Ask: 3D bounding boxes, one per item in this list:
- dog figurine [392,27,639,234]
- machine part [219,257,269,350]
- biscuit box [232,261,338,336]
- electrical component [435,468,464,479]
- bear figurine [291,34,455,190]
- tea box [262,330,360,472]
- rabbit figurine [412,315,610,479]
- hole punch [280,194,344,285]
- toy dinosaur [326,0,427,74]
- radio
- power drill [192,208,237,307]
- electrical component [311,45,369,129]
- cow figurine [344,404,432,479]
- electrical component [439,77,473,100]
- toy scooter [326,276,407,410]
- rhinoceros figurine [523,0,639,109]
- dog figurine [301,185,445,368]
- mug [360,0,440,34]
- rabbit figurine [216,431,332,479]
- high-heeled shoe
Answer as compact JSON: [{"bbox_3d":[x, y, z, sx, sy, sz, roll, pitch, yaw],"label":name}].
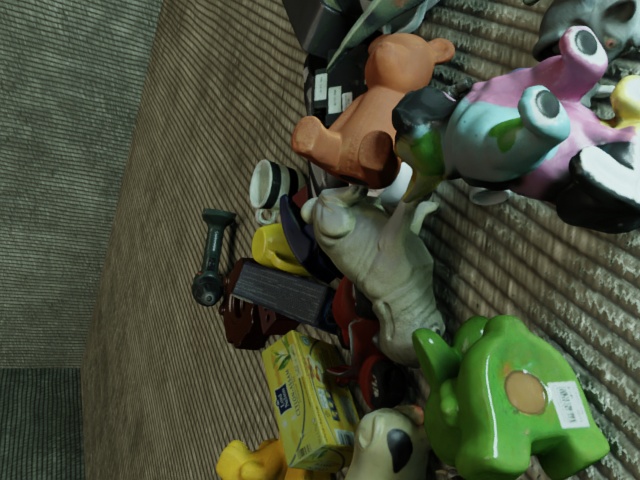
[{"bbox_3d":[0.162,-0.072,0.467,0.108,0.191,0.219,-57,13,-19],"label":"dog figurine"},{"bbox_3d":[-0.137,0.121,1.031,0.179,0.056,0.179,-21,65,56],"label":"machine part"},{"bbox_3d":[-0.047,0.086,0.821,0.203,0.059,0.063,13,79,46],"label":"biscuit box"},{"bbox_3d":[0.139,0.277,0.531,0.078,0.045,0.102,9,94,32],"label":"electrical component"},{"bbox_3d":[0.068,-0.159,0.602,0.120,0.132,0.195,21,89,25],"label":"bear figurine"},{"bbox_3d":[-0.009,0.217,0.730,0.068,0.098,0.170,-41,44,20],"label":"tea box"},{"bbox_3d":[0.138,0.150,0.493,0.170,0.121,0.159,117,141,-55],"label":"rabbit figurine"},{"bbox_3d":[-0.002,-0.002,0.735,0.092,0.142,0.116,1,72,20],"label":"hole punch"},{"bbox_3d":[0.137,-0.363,0.568,0.192,0.131,0.404,22,107,30],"label":"toy dinosaur"},{"bbox_3d":[0.017,-0.352,0.804,0.073,0.131,0.230,-53,40,39],"label":"radio"},{"bbox_3d":[-0.230,0.039,1.163,0.232,0.086,0.207,161,112,-75],"label":"power drill"},{"bbox_3d":[0.053,-0.197,0.716,0.134,0.058,0.115,0,77,21],"label":"electrical component"},{"bbox_3d":[0.056,0.279,0.587,0.086,0.127,0.194,26,103,62],"label":"cow figurine"},{"bbox_3d":[0.146,-0.150,0.641,0.094,0.021,0.063,-26,61,56],"label":"electrical component"},{"bbox_3d":[0.050,0.129,0.691,0.135,0.075,0.184,137,132,-57],"label":"toy scooter"},{"bbox_3d":[0.240,-0.204,0.452,0.112,0.073,0.190,38,114,44],"label":"rhinoceros figurine"},{"bbox_3d":[0.056,0.042,0.609,0.173,0.121,0.190,1,82,30],"label":"dog figurine"},{"bbox_3d":[0.112,-0.315,0.684,0.107,0.080,0.109,-16,62,46],"label":"mug"},{"bbox_3d":[-0.052,0.318,0.784,0.173,0.121,0.163,-57,37,5],"label":"rabbit figurine"},{"bbox_3d":[0.004,-0.167,0.831,0.145,0.086,0.249,-55,42,41],"label":"high-heeled shoe"}]
